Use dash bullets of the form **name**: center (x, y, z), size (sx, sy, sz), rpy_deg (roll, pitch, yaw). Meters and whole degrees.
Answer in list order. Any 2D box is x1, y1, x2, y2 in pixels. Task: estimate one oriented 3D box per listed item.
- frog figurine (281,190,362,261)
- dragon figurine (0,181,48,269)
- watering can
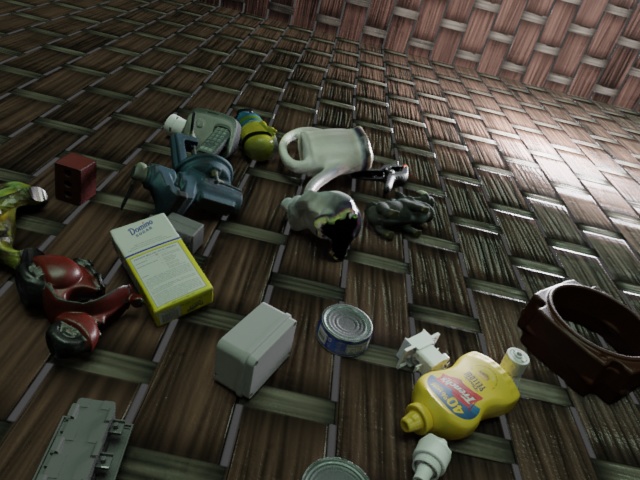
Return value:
- **frog figurine**: center (0.003, -0.051, 1.020), size (0.136, 0.122, 0.162), rpy_deg (32, 7, -40)
- **dragon figurine**: center (-0.566, -0.003, 0.760), size (0.243, 0.120, 0.417), rpy_deg (9, 27, 24)
- **watering can**: center (0.022, -0.189, 1.226), size (0.225, 0.101, 0.355), rpy_deg (-7, 37, -10)
